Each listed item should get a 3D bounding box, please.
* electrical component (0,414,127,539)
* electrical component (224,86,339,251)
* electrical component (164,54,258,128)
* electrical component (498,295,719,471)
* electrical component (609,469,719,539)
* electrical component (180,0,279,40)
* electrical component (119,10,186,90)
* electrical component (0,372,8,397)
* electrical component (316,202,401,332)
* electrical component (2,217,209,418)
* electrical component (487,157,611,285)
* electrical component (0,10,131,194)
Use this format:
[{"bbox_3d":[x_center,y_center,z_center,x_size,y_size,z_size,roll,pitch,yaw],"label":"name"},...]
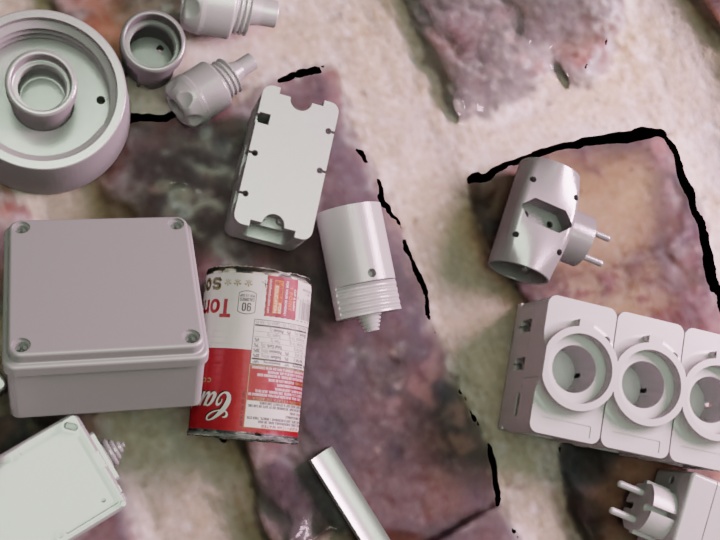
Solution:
[{"bbox_3d":[-0.180,0.126,0.623,0.096,0.061,0.061,-30,91,-17],"label":"electrical component"},{"bbox_3d":[-0.051,-0.063,0.687,0.050,0.056,0.089,14,79,-12],"label":"electrical component"},{"bbox_3d":[-0.094,-0.120,0.695,0.061,0.035,0.035,-37,92,-18],"label":"electrical component"},{"bbox_3d":[0.180,0.078,0.725,0.150,0.062,0.089,13,79,-13],"label":"electrical component"},{"bbox_3d":[0.204,0.166,0.727,0.077,0.047,0.065,23,77,-11],"label":"electrical component"},{"bbox_3d":[-0.084,-0.172,0.701,0.062,0.043,0.043,7,80,-16],"label":"electrical component"},{"bbox_3d":[-0.133,-0.137,0.681,0.040,0.046,0.040,2,82,-15],"label":"electrical component"},{"bbox_3d":[-0.254,0.048,0.614,0.062,0.061,0.096,-38,93,-17],"label":"electrical component"},{"bbox_3d":[0.000,0.000,0.698,0.043,0.043,0.081,-10,85,-16],"label":"electrical component"},{"bbox_3d":[-0.149,0.025,0.624,0.109,0.056,0.108,-2,47,-15],"label":"electrical component"},{"bbox_3d":[0.135,-0.027,0.738,0.079,0.043,0.077,22,77,-11],"label":"electrical component"},{"bbox_3d":[-0.193,-0.105,0.653,0.108,0.060,0.108,2,81,-15],"label":"electrical component"}]
